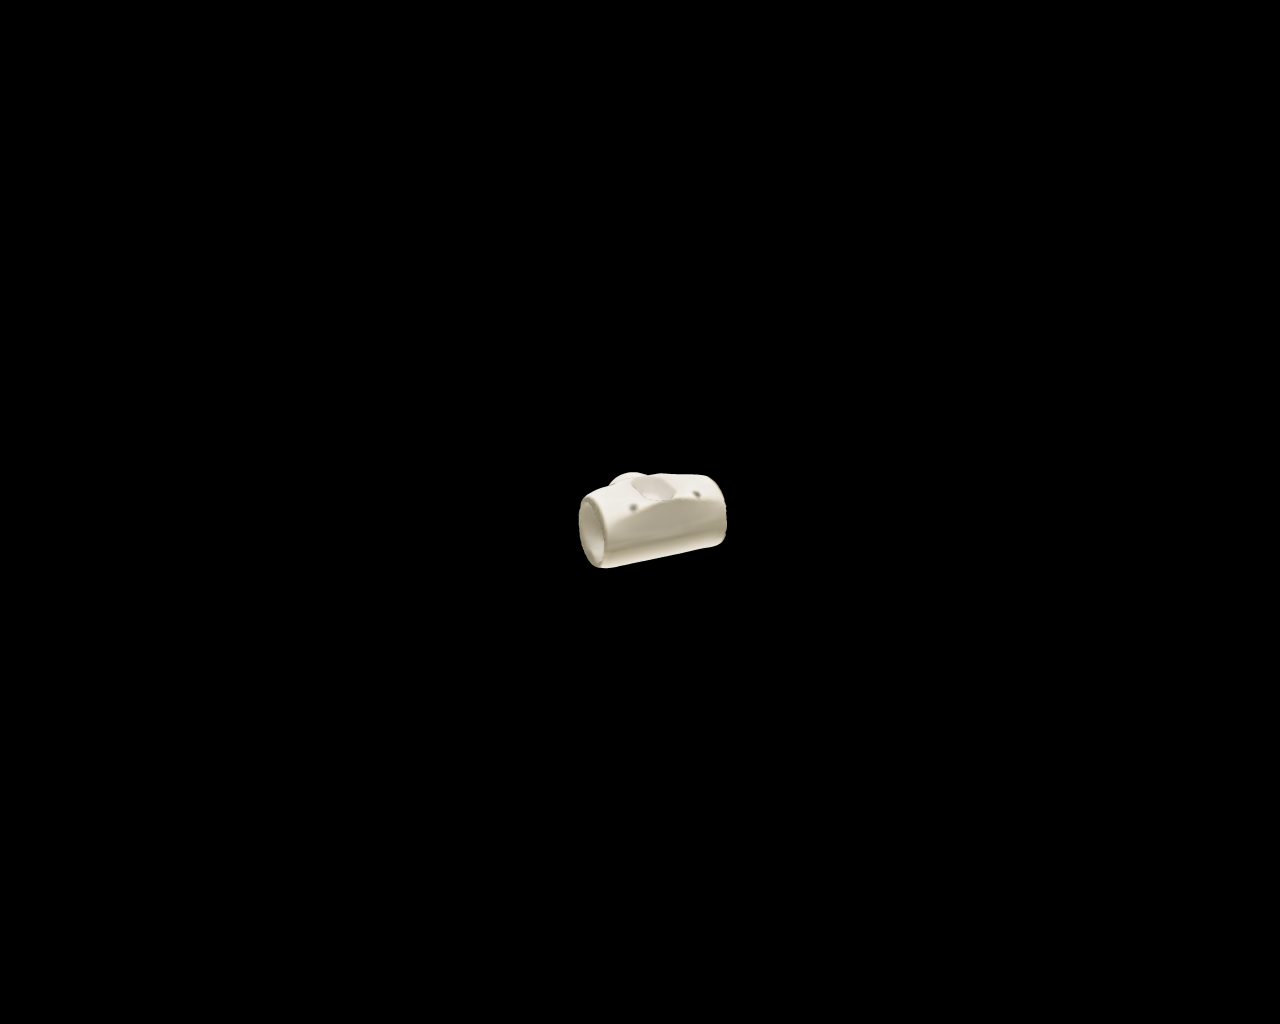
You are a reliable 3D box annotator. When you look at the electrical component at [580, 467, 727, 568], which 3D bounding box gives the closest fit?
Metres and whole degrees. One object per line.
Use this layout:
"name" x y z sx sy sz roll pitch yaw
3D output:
"electrical component" 0.001 -0.003 0.650 0.077 0.043 0.079 -10 28 -20
